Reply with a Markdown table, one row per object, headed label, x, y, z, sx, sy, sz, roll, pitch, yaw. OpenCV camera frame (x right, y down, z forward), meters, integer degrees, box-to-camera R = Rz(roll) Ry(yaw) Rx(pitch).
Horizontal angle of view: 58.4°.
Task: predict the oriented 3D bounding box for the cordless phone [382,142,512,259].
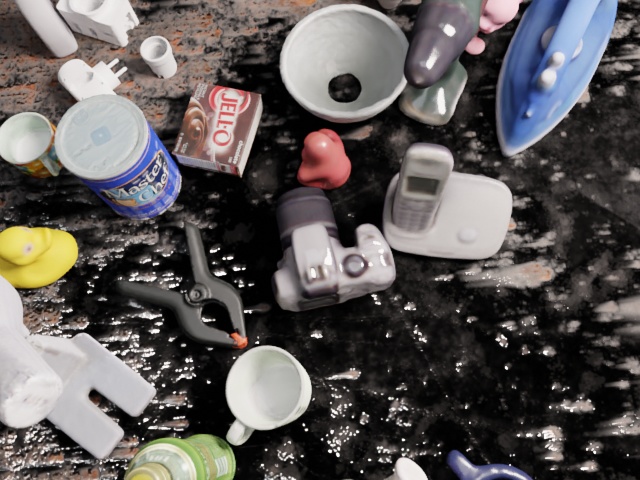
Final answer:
| label | x | y | z | sx | sy | sz | roll | pitch | yaw |
| --- | --- | --- | --- | --- | --- | --- | --- | --- | --- |
| cordless phone | 0.146 | -0.046 | 0.638 | 0.147 | 0.185 | 0.094 | 4 | 73 | 4 |

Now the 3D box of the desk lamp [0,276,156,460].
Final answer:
| label | x | y | z | sx | sy | sz | roll | pitch | yaw |
| --- | --- | --- | --- | --- | --- | --- | --- | --- | --- |
| desk lamp | -0.300 | 0.127 | 0.587 | 0.203 | 0.213 | 0.118 | 33 | 77 | 11 |

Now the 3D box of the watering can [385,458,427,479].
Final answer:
| label | x | y | z | sx | sy | sz | roll | pitch | yaw |
| --- | --- | --- | --- | --- | --- | --- | --- | --- | --- |
| watering can | 0.030 | 0.281 | 0.538 | 0.101 | 0.194 | 0.173 | 20 | 75 | 8 |

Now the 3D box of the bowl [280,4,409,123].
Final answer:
| label | x | y | z | sx | sy | sz | roll | pitch | yaw |
| --- | --- | --- | --- | --- | --- | --- | --- | --- | --- |
| bowl | 0.034 | -0.218 | 0.752 | 0.167 | 0.075 | 0.167 | -1 | 73 | 2 |

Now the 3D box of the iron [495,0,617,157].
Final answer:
| label | x | y | z | sx | sy | sz | roll | pitch | yaw |
| --- | --- | --- | --- | --- | --- | --- | --- | --- | --- |
| iron | 0.298 | -0.238 | 0.713 | 0.118 | 0.141 | 0.258 | 24 | 76 | 9 |

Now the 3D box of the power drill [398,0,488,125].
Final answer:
| label | x | y | z | sx | sy | sz | roll | pitch | yaw |
| --- | --- | --- | --- | --- | --- | --- | --- | --- | --- |
| power drill | 0.147 | -0.229 | 0.681 | 0.075 | 0.208 | 0.230 | 22 | 75 | 9 |

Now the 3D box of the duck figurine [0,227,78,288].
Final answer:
| label | x | y | z | sx | sy | sz | roll | pitch | yaw |
| --- | --- | --- | --- | --- | --- | --- | --- | --- | --- |
| duck figurine | -0.359 | 0.014 | 0.690 | 0.104 | 0.086 | 0.077 | -18 | 73 | -3 |

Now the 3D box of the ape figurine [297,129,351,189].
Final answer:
| label | x | y | z | sx | sy | sz | roll | pitch | yaw |
| --- | --- | --- | --- | --- | --- | --- | --- | --- | --- |
| ape figurine | 0.001 | -0.105 | 0.709 | 0.078 | 0.092 | 0.076 | -44 | 76 | -10 |

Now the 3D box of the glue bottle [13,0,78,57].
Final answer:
| label | x | y | z | sx | sy | sz | roll | pitch | yaw |
| --- | --- | --- | --- | --- | --- | --- | --- | --- | --- |
| glue bottle | -0.379 | -0.317 | 0.746 | 0.037 | 0.173 | 0.078 | -30 | 74 | -6 |

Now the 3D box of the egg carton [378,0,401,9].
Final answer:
| label | x | y | z | sx | sy | sz | roll | pitch | yaw |
| --- | --- | --- | --- | --- | --- | --- | --- | --- | --- |
| egg carton | 0.094 | -0.406 | 0.809 | 0.107 | 0.069 | 0.150 | 22 | 75 | 9 |

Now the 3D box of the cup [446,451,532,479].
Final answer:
| label | x | y | z | sx | sy | sz | roll | pitch | yaw |
| --- | --- | --- | --- | --- | --- | --- | --- | --- | --- |
| cup | 0.167 | 0.266 | 0.589 | 0.092 | 0.095 | 0.117 | -40 | 76 | -9 |

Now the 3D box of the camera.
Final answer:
| label | x | y | z | sx | sy | sz | roll | pitch | yaw |
| --- | --- | --- | --- | --- | --- | --- | --- | --- | --- |
| camera | 0.006 | 0.002 | 0.672 | 0.143 | 0.101 | 0.137 | -13 | 73 | -2 |

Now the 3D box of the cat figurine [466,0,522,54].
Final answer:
| label | x | y | z | sx | sy | sz | roll | pitch | yaw |
| --- | --- | --- | --- | --- | --- | --- | --- | --- | --- |
| cat figurine | 0.204 | -0.312 | 0.751 | 0.127 | 0.118 | 0.067 | 27 | 76 | 10 |
